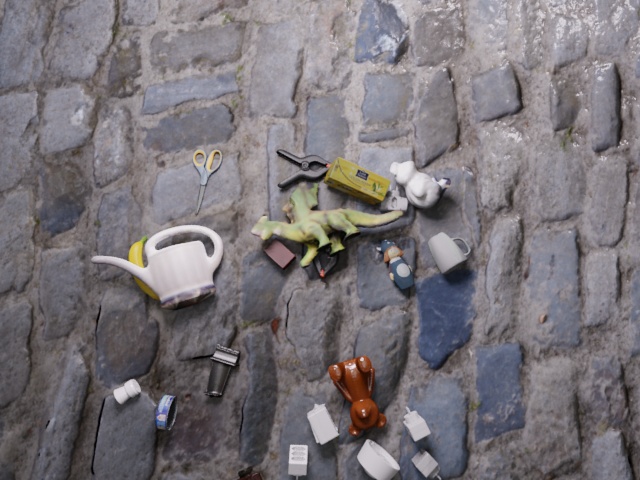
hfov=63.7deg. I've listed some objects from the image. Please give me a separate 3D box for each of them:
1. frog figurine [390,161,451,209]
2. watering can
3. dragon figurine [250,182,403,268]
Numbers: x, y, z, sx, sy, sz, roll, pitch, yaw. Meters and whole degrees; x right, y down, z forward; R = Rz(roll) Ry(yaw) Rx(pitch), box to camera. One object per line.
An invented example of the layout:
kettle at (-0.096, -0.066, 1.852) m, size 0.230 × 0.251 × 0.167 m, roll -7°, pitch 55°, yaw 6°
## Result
frog figurine at (0.270, -0.158, 1.474) m, size 0.159 × 0.140 × 0.121 m, roll 14°, pitch 109°, yaw -18°
watering can at (-0.429, 0.088, 1.420) m, size 0.349 × 0.226 × 0.103 m, roll -17°, pitch 171°, yaw -13°
dragon figurine at (0.004, -0.073, 1.454) m, size 0.413 × 0.247 × 0.119 m, roll -24°, pitch 154°, yaw -16°
